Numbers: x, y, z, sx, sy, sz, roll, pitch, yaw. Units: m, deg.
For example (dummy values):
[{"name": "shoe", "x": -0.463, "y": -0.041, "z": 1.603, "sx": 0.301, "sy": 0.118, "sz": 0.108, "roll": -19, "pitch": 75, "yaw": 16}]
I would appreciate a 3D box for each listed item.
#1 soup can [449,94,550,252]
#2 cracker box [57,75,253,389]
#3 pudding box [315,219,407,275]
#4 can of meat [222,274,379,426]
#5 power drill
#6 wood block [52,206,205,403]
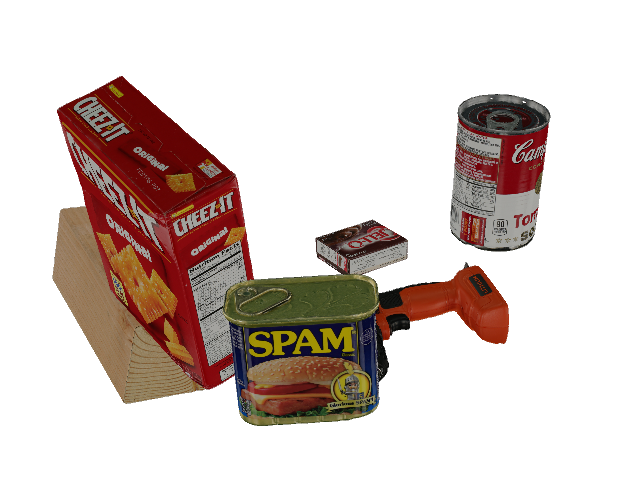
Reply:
[{"name": "soup can", "x": 0.134, "y": -0.051, "z": 0.811, "sx": 0.068, "sy": 0.102, "sz": 0.068, "roll": 0, "pitch": 30, "yaw": 0}, {"name": "cracker box", "x": -0.128, "y": -0.001, "z": 0.873, "sx": 0.072, "sy": 0.214, "sz": 0.164, "roll": -32, "pitch": 51, "yaw": -23}, {"name": "pudding box", "x": 0.063, "y": 0.012, "z": 1.620, "sx": 0.113, "sy": 0.039, "sz": 0.090, "roll": -20, "pitch": 31, "yaw": -28}, {"name": "can of meat", "x": -0.010, "y": 0.074, "z": 0.715, "sx": 0.102, "sy": 0.084, "sz": 0.057, "roll": -3, "pitch": 26, "yaw": 1}, {"name": "power drill", "x": 0.100, "y": 0.085, "z": 1.136, "sx": 0.187, "sy": 0.057, "sz": 0.184, "roll": -5, "pitch": 28, "yaw": -10}, {"name": "wood block", "x": -0.186, "y": 0.055, "z": 1.053, "sx": 0.090, "sy": 0.091, "sz": 0.206, "roll": -6, "pitch": 35, "yaw": -33}]
